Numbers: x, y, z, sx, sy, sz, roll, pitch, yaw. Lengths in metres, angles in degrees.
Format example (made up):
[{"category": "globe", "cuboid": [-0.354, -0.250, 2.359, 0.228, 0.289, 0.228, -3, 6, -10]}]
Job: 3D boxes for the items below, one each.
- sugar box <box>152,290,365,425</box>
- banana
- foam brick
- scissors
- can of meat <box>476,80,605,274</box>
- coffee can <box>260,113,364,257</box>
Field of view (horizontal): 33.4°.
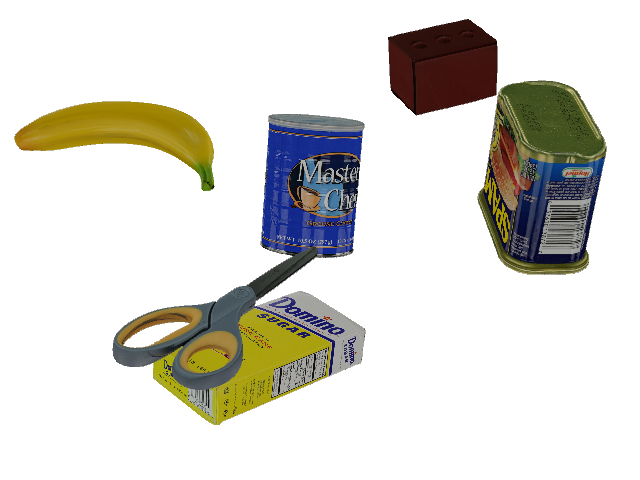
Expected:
[{"category": "sugar box", "cuboid": [-0.053, 0.101, 0.966, 0.175, 0.048, 0.093, -21, 37, -39]}, {"category": "banana", "cuboid": [-0.171, -0.093, 0.930, 0.198, 0.037, 0.069, 12, 48, 19]}, {"category": "foam brick", "cuboid": [0.102, -0.145, 0.890, 0.078, 0.051, 0.053, -16, 36, -15]}, {"category": "scissors", "cuboid": [-0.051, 0.054, 0.760, 0.201, 0.016, 0.096, -20, 38, -35]}, {"category": "can of meat", "cuboid": [0.138, -0.042, 0.668, 0.057, 0.084, 0.102, 0, 35, -5]}, {"category": "coffee can", "cuboid": [-0.009, -0.061, 1.147, 0.103, 0.140, 0.103, 4, 11, -1]}]
